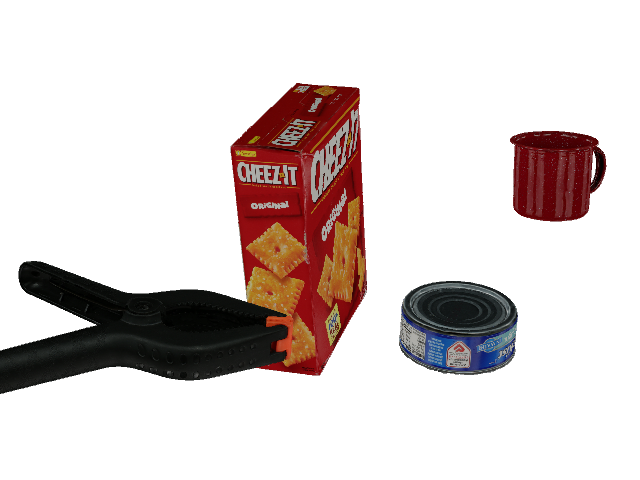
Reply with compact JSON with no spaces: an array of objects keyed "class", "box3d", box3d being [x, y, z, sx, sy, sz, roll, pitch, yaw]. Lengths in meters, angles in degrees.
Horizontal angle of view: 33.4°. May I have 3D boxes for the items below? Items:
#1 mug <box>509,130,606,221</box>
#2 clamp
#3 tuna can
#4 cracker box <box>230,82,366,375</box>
[{"class":"mug","box3d":[0.261,-0.071,1.161,0.117,0.081,0.093,-10,20,-27]},{"class":"clamp","box3d":[-0.125,0.056,0.726,0.210,0.036,0.164,0,24,-9]},{"class":"tuna can","box3d":[0.101,0.062,0.781,0.086,0.034,0.086,1,24,-1]},{"class":"cracker box","box3d":[-0.011,-0.013,0.954,0.072,0.214,0.164,6,28,17]}]
